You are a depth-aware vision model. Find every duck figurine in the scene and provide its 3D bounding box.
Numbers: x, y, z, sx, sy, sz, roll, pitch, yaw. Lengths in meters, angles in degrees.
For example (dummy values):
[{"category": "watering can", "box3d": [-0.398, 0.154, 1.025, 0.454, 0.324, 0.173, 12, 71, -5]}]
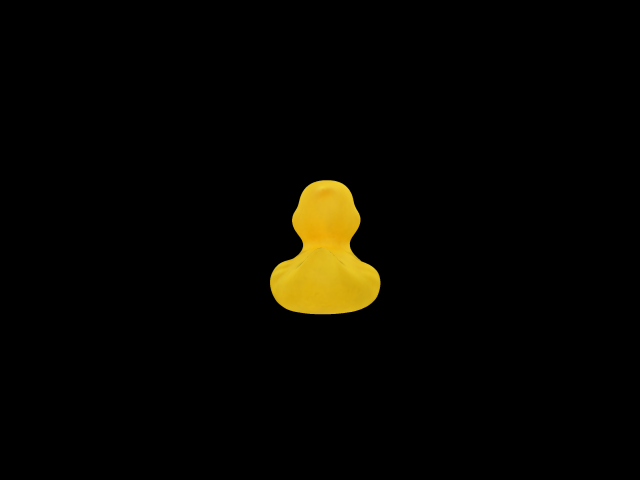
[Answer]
[{"category": "duck figurine", "box3d": [0.004, 0.001, 0.400, 0.077, 0.086, 0.104, 0, 7, 4]}]
